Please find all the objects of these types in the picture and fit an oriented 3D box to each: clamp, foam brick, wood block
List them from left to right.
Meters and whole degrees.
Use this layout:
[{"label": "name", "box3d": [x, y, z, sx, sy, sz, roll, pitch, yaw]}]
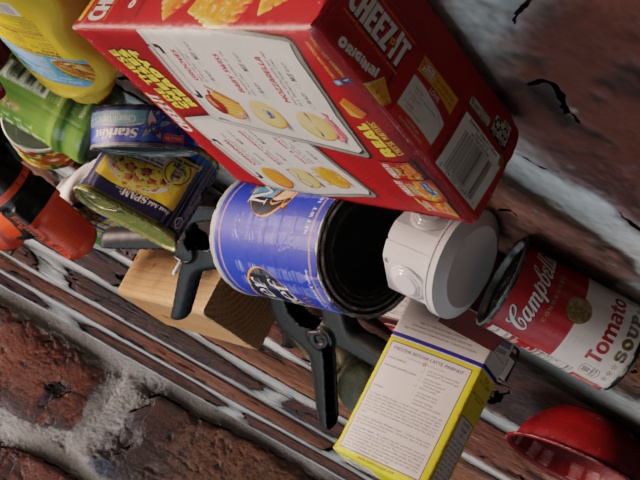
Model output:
[{"label": "clamp", "box3d": [-0.139, -0.001, 1.040, 0.120, 0.039, 0.172, 37, 127, -12]}, {"label": "wood block", "box3d": [-0.139, 0.056, 1.249, 0.090, 0.090, 0.206, 38, 162, -33]}, {"label": "clamp", "box3d": [0.005, 0.100, 1.084, 0.210, 0.036, 0.165, 51, 132, -3]}, {"label": "foam brick", "box3d": [0.130, 0.046, 0.826, 0.053, 0.051, 0.078, 29, 164, 5]}]

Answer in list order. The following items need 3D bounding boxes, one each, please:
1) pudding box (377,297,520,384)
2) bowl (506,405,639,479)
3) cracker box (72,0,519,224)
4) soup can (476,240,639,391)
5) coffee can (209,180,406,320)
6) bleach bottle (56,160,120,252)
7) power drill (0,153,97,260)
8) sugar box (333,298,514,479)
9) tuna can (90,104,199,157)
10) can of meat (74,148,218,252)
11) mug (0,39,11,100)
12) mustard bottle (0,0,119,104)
[{"label": "pudding box", "box3d": [0.118, 0.088, 0.998, 0.090, 0.039, 0.114, 40, 162, -33]}, {"label": "bowl", "box3d": [0.274, 0.213, 1.088, 0.162, 0.055, 0.162, 27, 164, 8]}, {"label": "cracker box", "box3d": [-0.015, -0.094, 0.610, 0.214, 0.072, 0.164, 13, 157, 47]}, {"label": "soup can", "box3d": [0.171, 0.054, 0.751, 0.102, 0.068, 0.068, 29, 164, -1]}, {"label": "coffee can", "box3d": [-0.005, 0.001, 0.825, 0.102, 0.102, 0.141, 40, 161, -34]}, {"label": "bleach bottle", "box3d": [-0.223, -0.049, 1.125, 0.102, 0.068, 0.251, 33, 161, -12]}, {"label": "power drill", "box3d": [-0.343, -0.044, 1.138, 0.184, 0.057, 0.188, 44, 158, -25]}, {"label": "sugar box", "box3d": [0.093, 0.119, 0.889, 0.093, 0.176, 0.048, 19, 160, 34]}, {"label": "tuna can", "box3d": [-0.138, -0.086, 0.844, 0.086, 0.034, 0.086, 1, 179, 0]}, {"label": "can of meat", "box3d": [-0.152, -0.052, 0.947, 0.102, 0.084, 0.057, 28, 164, 4]}, {"label": "mug", "box3d": [-0.274, -0.156, 0.813, 0.117, 0.093, 0.081, 53, 170, 5]}, {"label": "mustard bottle", "box3d": [-0.189, -0.151, 0.752, 0.096, 0.058, 0.191, 18, 161, 18]}]
